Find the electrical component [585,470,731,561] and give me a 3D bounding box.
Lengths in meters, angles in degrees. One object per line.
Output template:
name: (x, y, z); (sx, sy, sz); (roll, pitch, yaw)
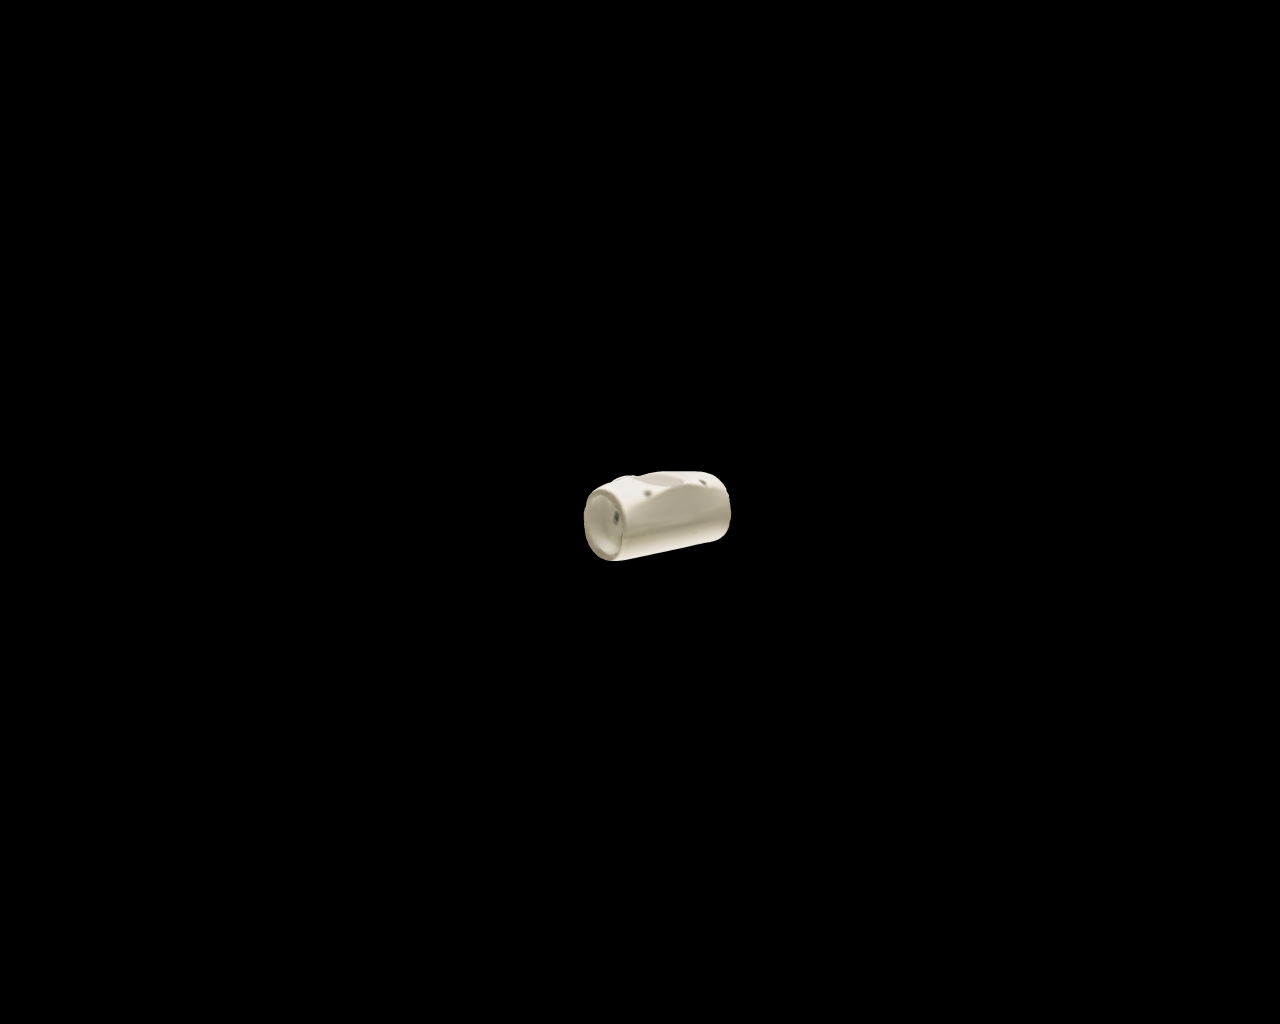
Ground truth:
electrical component: (0.001, -0.003, 0.650); (0.077, 0.043, 0.079); (-10, 18, -33)
